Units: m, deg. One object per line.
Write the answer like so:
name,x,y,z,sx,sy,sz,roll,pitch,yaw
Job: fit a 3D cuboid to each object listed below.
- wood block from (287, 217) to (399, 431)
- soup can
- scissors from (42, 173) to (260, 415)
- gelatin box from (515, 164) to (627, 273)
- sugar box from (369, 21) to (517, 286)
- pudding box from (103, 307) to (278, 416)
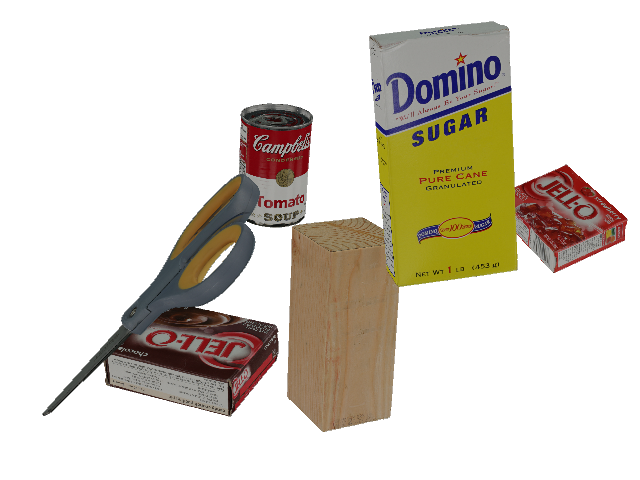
wood block,0.024,0.089,1.159,0.090,0.206,0.091,-8,21,-26
soup can,-0.045,-0.072,1.018,0.068,0.102,0.068,4,25,-2
scissors,-0.099,0.047,0.631,0.016,0.202,0.096,37,4,-25
gelatin box,0.206,-0.021,0.918,0.073,0.030,0.089,-23,45,-13
sugar box,0.088,-0.061,0.756,0.093,0.176,0.048,-8,21,-6
pudding box,-0.102,0.091,0.847,0.114,0.039,0.090,9,25,20
